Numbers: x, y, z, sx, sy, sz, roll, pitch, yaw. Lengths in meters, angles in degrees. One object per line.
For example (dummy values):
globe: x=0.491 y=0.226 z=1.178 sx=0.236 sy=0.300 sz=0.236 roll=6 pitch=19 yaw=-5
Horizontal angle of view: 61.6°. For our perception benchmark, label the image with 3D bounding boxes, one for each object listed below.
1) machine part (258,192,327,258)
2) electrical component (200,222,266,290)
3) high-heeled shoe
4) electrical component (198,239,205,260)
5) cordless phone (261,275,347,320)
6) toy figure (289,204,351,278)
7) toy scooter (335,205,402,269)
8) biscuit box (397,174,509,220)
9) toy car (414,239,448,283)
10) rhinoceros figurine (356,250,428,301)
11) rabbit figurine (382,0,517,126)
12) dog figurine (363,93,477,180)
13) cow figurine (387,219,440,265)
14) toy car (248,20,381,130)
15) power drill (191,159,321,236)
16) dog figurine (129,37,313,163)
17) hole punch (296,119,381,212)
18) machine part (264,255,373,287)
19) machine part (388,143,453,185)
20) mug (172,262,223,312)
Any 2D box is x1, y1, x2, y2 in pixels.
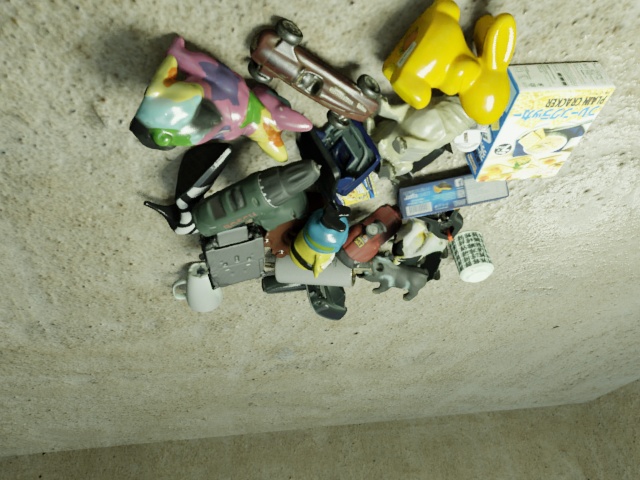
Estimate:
machine part: x=-0.037 y=-0.027 z=1.077 sx=0.179 sy=0.056 sz=0.179 roll=-8 pitch=148 yaw=-5
electrical component: x=-0.166 y=0.022 z=1.025 sx=0.115 sy=0.058 sz=0.134 roll=-17 pitch=132 yaw=-17
high-heeled shoe: x=-0.194 y=-0.078 z=0.932 sx=0.249 sy=0.086 sz=0.145 roll=-25 pitch=147 yaw=34
electrical component: x=-0.202 y=0.005 z=1.076 sx=0.094 sy=0.063 sz=0.021 roll=-20 pitch=147 yaw=15
cordless phone: x=-0.038 y=0.118 z=1.223 sx=0.184 sy=0.147 sz=0.088 roll=-8 pitch=140 yaw=-6
toy figure: x=0.000 y=-0.006 z=0.990 sx=0.082 sy=0.089 sz=0.180 roll=-40 pitch=167 yaw=-31
toy scooter: x=0.107 y=-0.014 z=1.086 sx=0.135 sy=0.075 sz=0.184 roll=-42 pitch=174 yaw=23
biscuit box: x=0.251 y=-0.087 z=1.031 sx=0.203 sy=0.059 sz=0.063 roll=-11 pitch=179 yaw=6
toy car: x=0.256 y=0.052 z=1.285 sx=0.073 sy=0.056 sz=0.201 roll=-13 pitch=151 yaw=-5
rhinoceros figurine: x=0.149 y=0.073 z=1.225 sx=0.190 sy=0.073 sz=0.112 roll=17 pitch=152 yaw=2
rabbit figurine: x=0.193 y=-0.234 z=0.733 sx=0.173 sy=0.122 sz=0.162 roll=34 pitch=103 yaw=-15
dog figurine: x=0.177 y=-0.175 z=0.858 sx=0.191 sy=0.121 sz=0.172 roll=-16 pitch=175 yaw=-16
cow figurine: x=0.182 y=0.012 z=1.110 sx=0.098 sy=0.068 sz=0.167 roll=-50 pitch=179 yaw=0
toy car: x=-0.005 y=-0.220 z=0.747 sx=0.202 sy=0.053 sz=0.089 roll=28 pitch=132 yaw=-26
power drill: x=-0.081 y=-0.066 z=0.896 sx=0.232 sy=0.086 sz=0.207 roll=-21 pitch=180 yaw=14
dog figurine: x=-0.124 y=-0.164 z=0.725 sx=0.219 sy=0.192 sz=0.108 roll=24 pitch=131 yaw=-20
hole punch: x=0.027 y=-0.134 z=0.858 sx=0.092 sy=0.142 sz=0.115 roll=-29 pitch=167 yaw=-17
machine part: x=-0.008 y=0.060 z=1.165 sx=0.243 sy=0.079 sz=0.079 roll=3 pitch=151 yaw=13
machine part: x=0.165 y=-0.145 z=0.956 sx=0.139 sy=0.039 sz=0.084 roll=-29 pitch=139 yaw=32
mug: x=-0.276 y=0.099 z=1.206 sx=0.110 sy=0.081 sz=0.107 roll=0 pitch=136 yaw=-5
